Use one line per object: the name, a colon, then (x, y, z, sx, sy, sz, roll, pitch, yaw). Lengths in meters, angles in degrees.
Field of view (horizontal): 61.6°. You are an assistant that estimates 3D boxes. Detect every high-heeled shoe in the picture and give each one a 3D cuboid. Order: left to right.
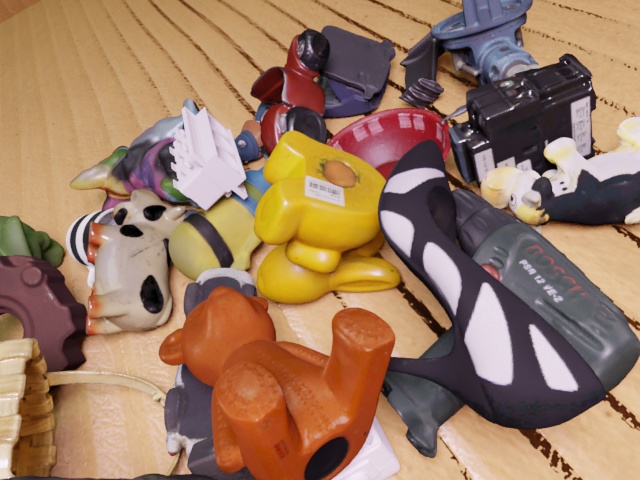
high-heeled shoe: (0.120, 0.009, 0.394, 0.145, 0.086, 0.249, -4, 56, 26)

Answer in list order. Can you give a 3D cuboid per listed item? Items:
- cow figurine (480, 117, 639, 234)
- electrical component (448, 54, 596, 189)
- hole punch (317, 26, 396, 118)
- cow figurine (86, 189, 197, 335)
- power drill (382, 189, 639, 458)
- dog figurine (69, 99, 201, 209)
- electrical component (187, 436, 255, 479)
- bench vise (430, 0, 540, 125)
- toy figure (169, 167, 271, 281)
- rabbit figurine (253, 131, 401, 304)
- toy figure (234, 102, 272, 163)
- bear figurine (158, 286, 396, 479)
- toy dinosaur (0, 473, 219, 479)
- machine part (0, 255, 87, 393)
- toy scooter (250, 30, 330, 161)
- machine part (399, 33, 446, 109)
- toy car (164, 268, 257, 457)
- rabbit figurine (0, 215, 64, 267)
cow figurine: (0.241, -0.043, 0.500, 0.167, 0.068, 0.098, -16, 50, 15)
electrical component: (0.202, -0.107, 0.542, 0.134, 0.114, 0.058, -19, 41, 7)
hole punch: (0.041, -0.234, 0.783, 0.116, 0.092, 0.142, 18, 51, 2)
cow figurine: (-0.214, 0.018, 0.651, 0.127, 0.085, 0.195, 6, 52, -26)
power drill: (0.119, 0.065, 0.458, 0.207, 0.085, 0.232, -31, 45, -13)
dog figurine: (-0.244, -0.089, 0.769, 0.219, 0.108, 0.192, -28, 45, 7)
electrical component: (-0.064, 0.195, 0.432, 0.102, 0.078, 0.045, -18, 22, 7)
bench vise: (0.187, -0.257, 0.617, 0.129, 0.240, 0.224, -12, 29, 21)
toy figure: (-0.100, -0.025, 0.639, 0.180, 0.089, 0.082, -50, 17, -16)
rabbit figurine: (-0.001, -0.002, 0.536, 0.162, 0.173, 0.122, 11, 39, -23)
toy figure: (-0.080, -0.166, 0.788, 0.058, 0.064, 0.154, 34, 71, 4)
bear figurine: (-0.047, 0.081, 0.400, 0.120, 0.131, 0.196, -21, 40, -26)
toy dinosaur: (-0.043, 0.187, 0.290, 0.405, 0.192, 0.131, 17, 39, -1)
machine part: (-0.356, 0.105, 0.605, 0.179, 0.056, 0.179, 0, 85, -3)
toy scooter: (-0.047, -0.175, 0.707, 0.135, 0.075, 0.183, -5, 76, 48)
machine part: (0.146, -0.241, 0.744, 0.084, 0.039, 0.139, -22, 43, 41)
toy car: (-0.101, 0.113, 0.522, 0.074, 0.056, 0.202, 1, 51, -3)
rabbit figurine: (-0.392, 0.036, 0.710, 0.170, 0.158, 0.121, 34, 60, 28)
